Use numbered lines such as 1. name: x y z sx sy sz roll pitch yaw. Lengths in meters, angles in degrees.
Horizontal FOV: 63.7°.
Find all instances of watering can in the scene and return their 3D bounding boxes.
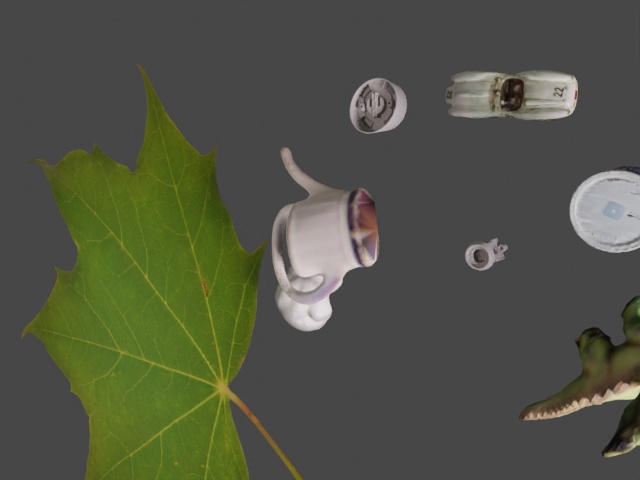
1. watering can: 0.003 -0.051 1.006 0.223 0.103 0.354 -12 67 24

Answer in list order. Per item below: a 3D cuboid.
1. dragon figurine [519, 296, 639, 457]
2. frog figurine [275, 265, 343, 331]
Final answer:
1. dragon figurine: 0.398 0.189 0.667 0.123 0.245 0.403 48 120 15
2. frog figurine: -0.017 0.103 1.049 0.156 0.123 0.140 -55 45 42
